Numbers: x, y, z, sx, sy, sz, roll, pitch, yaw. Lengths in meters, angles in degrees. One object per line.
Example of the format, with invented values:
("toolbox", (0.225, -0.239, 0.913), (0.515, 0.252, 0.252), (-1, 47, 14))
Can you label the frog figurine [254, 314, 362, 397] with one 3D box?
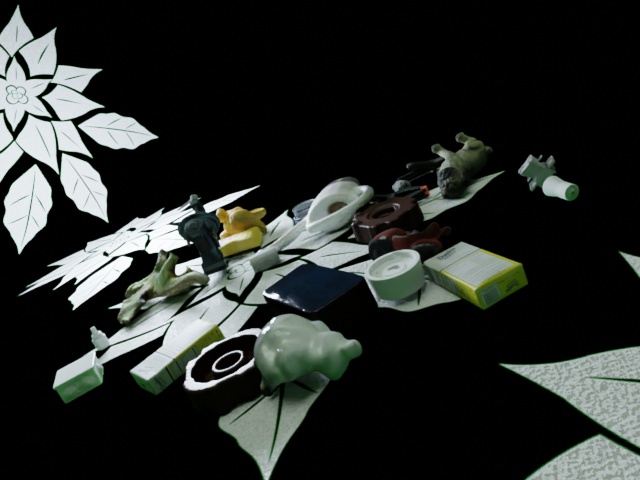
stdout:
("frog figurine", (-0.021, 0.171, 0.815), (0.158, 0.123, 0.138), (-24, -5, 37))

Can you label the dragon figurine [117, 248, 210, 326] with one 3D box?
("dragon figurine", (-0.456, 0.151, 1.443), (0.245, 0.120, 0.411), (-48, 25, -16))

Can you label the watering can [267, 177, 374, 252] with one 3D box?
("watering can", (0.004, -0.074, 1.472), (0.345, 0.103, 0.228), (-27, 16, 20))
